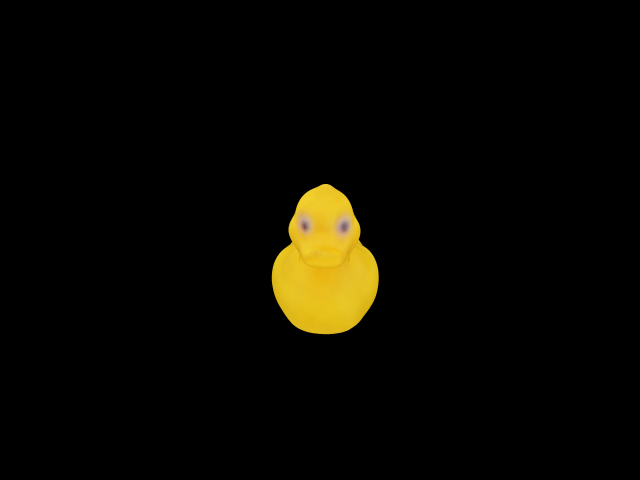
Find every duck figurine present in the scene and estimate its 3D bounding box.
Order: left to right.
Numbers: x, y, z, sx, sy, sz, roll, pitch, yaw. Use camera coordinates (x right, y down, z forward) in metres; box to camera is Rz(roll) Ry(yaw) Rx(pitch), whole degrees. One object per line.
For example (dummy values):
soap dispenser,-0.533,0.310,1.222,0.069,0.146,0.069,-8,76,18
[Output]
duck figurine,0.004,0.001,0.400,0.077,0.086,0.104,1,34,2
